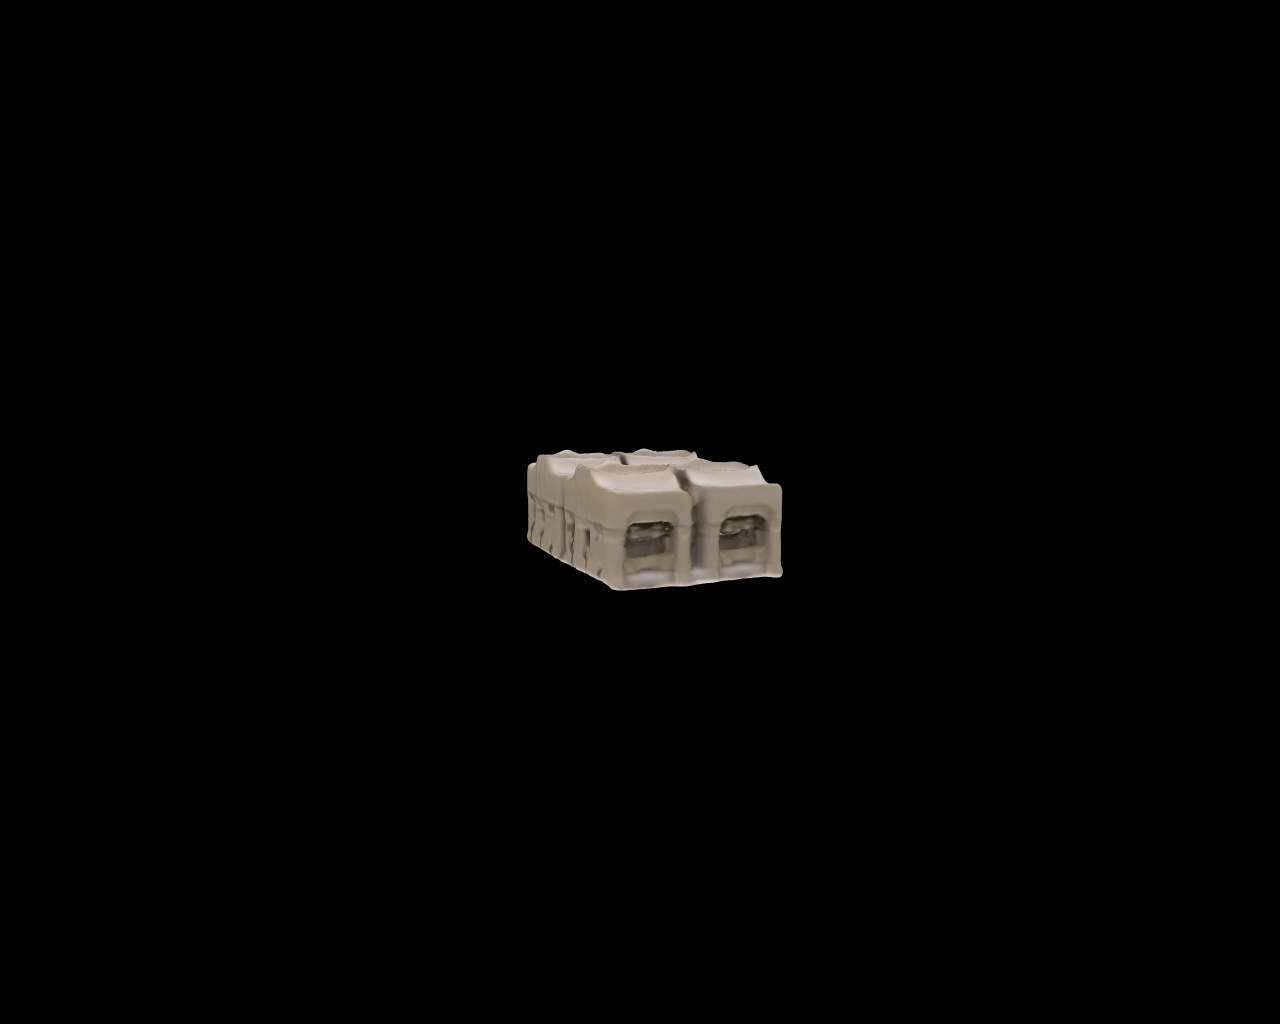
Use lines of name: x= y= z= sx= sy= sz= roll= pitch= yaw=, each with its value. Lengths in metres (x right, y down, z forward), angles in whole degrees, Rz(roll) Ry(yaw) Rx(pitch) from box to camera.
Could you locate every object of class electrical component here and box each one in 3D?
electrical component: x=0.001 y=-0.003 z=0.650 sx=0.105 sy=0.060 sz=0.186 roll=-3 pitch=8 yaw=-19
